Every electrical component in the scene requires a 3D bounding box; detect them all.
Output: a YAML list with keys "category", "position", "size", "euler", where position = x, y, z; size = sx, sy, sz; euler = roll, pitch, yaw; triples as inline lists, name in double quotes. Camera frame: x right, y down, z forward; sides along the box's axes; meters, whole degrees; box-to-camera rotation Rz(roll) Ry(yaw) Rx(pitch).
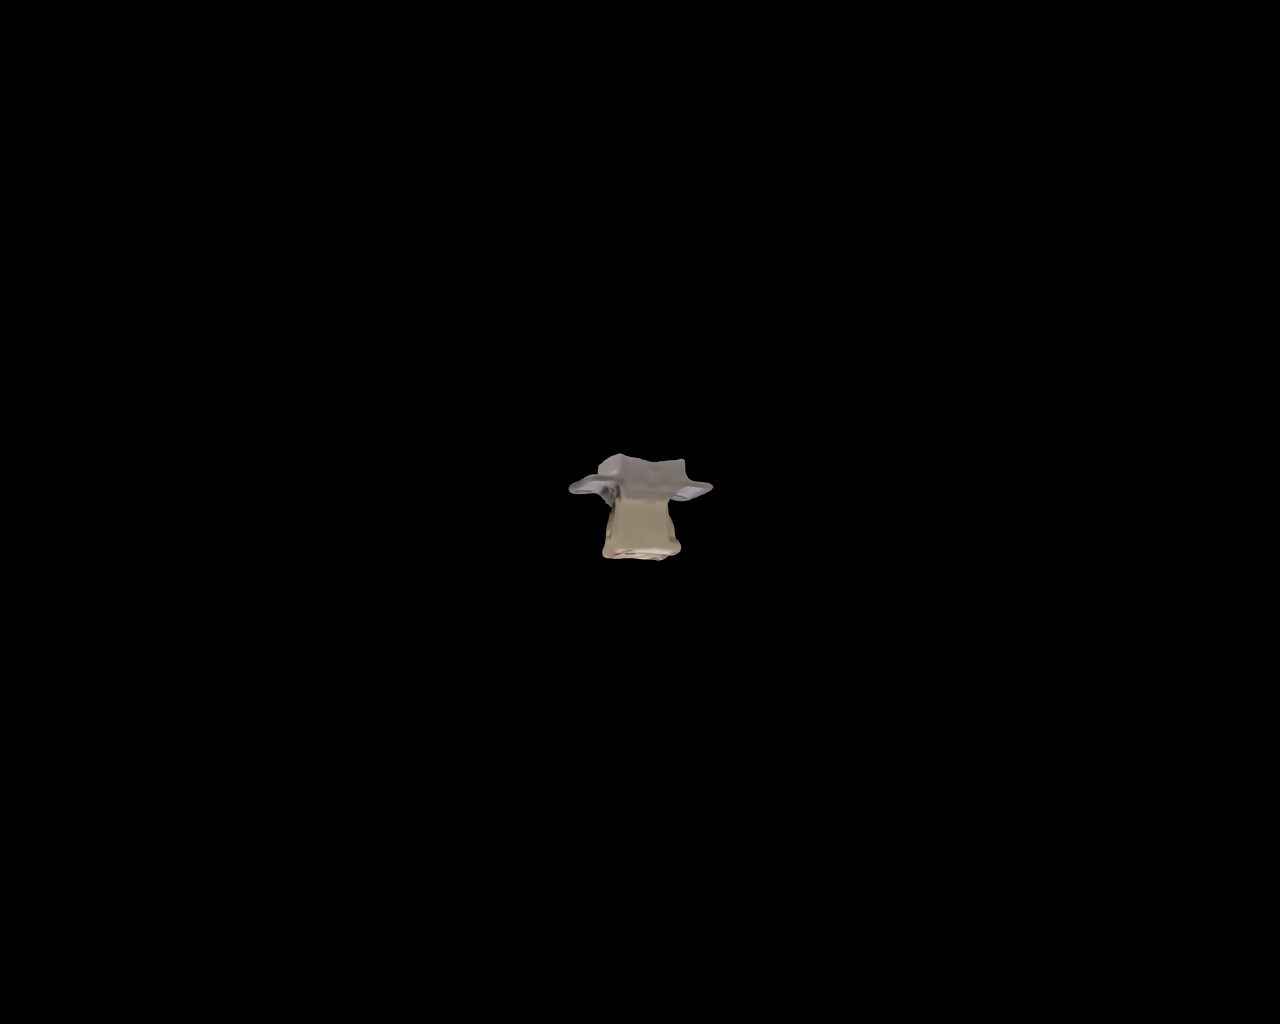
- category: "electrical component"
  position: [0.001, -0.003, 0.650]
  size: [0.081, 0.063, 0.042]
  euler: [4, -11, -20]
